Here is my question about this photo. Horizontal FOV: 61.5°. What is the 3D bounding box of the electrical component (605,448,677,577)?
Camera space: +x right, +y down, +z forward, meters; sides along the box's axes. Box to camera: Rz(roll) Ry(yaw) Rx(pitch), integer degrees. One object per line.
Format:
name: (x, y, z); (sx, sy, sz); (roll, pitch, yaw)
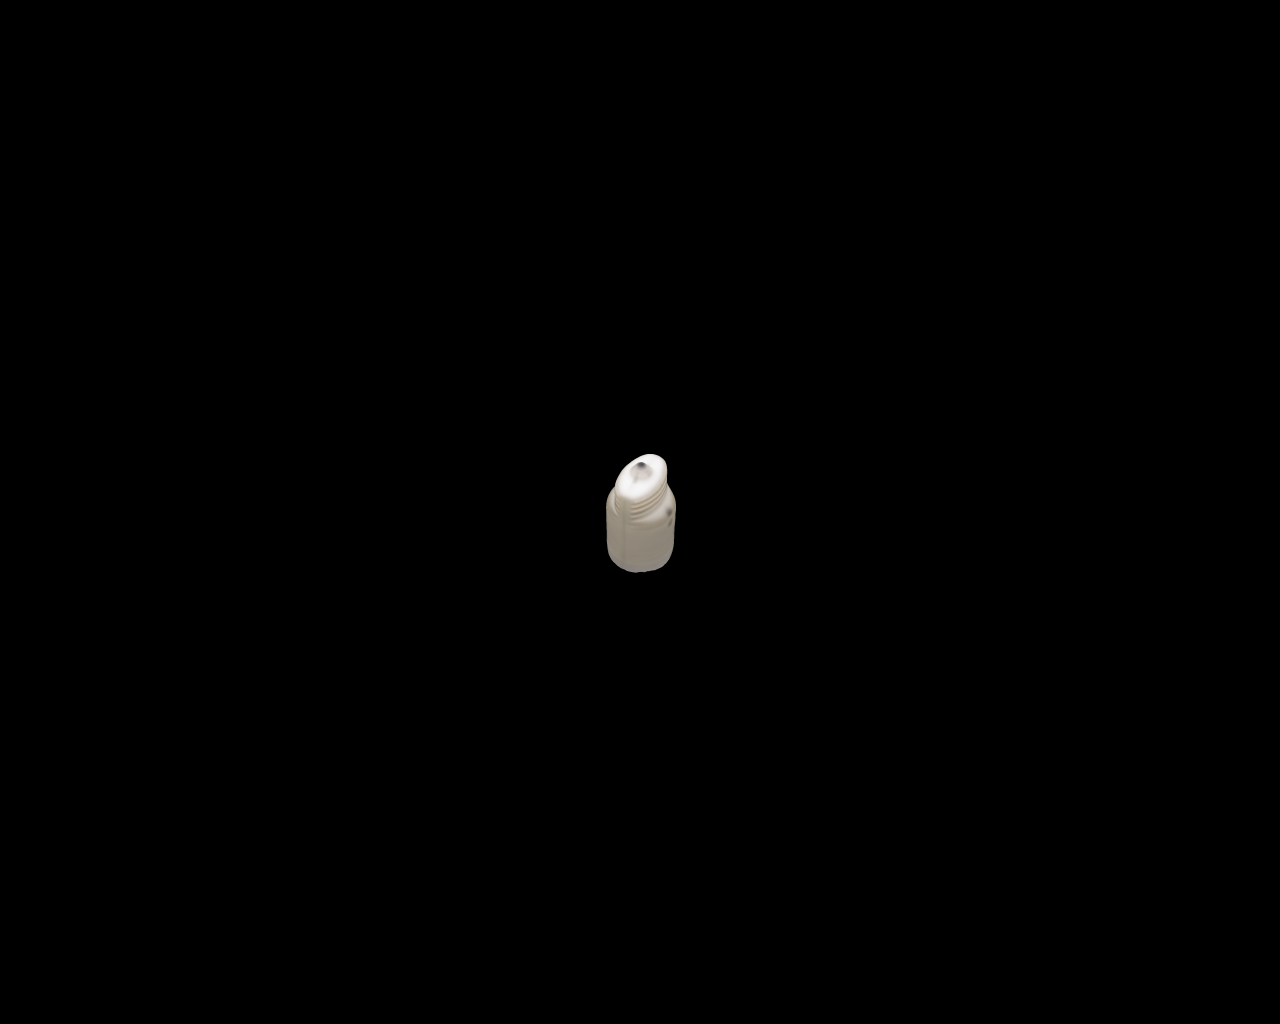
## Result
electrical component: (0.001, -0.003, 0.650); (0.043, 0.043, 0.080); (0, -41, 0)
